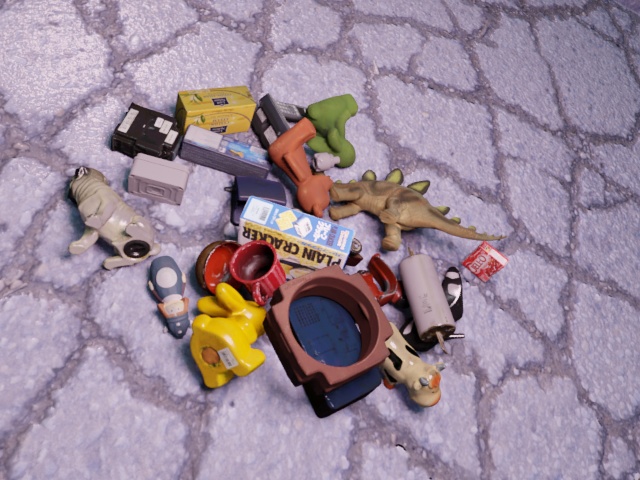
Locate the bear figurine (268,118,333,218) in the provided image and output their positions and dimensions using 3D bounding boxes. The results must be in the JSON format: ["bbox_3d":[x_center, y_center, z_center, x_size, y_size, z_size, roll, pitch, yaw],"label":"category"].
[{"bbox_3d":[-0.023,-0.152,1.189,0.132,0.120,0.196,-38,92,3],"label":"bear figurine"}]

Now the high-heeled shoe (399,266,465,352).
[{"bbox_3d":[0.244,0.147,1.192,0.145,0.086,0.249,-2,35,12],"label":"high-heeled shoe"}]

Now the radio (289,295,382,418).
[{"bbox_3d":[0.014,0.209,1.041,0.131,0.073,0.230,-14,67,-30],"label":"radio"}]

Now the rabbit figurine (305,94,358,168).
[{"bbox_3d":[0.040,-0.257,1.308,0.159,0.121,0.170,-32,101,-62],"label":"rabbit figurine"}]

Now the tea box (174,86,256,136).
[{"bbox_3d":[-0.244,-0.296,1.246,0.169,0.098,0.068,-16,66,-28],"label":"tea box"}]

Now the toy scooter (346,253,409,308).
[{"bbox_3d":[0.113,0.094,1.152,0.184,0.075,0.135,-10,64,-30],"label":"toy scooter"}]

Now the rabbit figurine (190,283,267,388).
[{"bbox_3d":[-0.160,0.163,0.983,0.162,0.122,0.173,53,34,3],"label":"rabbit figurine"}]

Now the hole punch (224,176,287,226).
[{"bbox_3d":[-0.134,-0.095,1.169,0.142,0.092,0.116,4,54,-15],"label":"hole punch"}]

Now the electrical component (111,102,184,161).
[{"bbox_3d":[-0.372,-0.224,1.175,0.134,0.058,0.115,22,56,-8],"label":"electrical component"}]

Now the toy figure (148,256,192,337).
[{"bbox_3d":[-0.279,0.106,1.002,0.064,0.057,0.154,-26,67,9],"label":"toy figure"}]

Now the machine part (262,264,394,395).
[{"bbox_3d":[0.013,0.160,0.972,0.201,0.087,0.201,-20,68,-29],"label":"machine part"}]

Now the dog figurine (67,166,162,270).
[{"bbox_3d":[-0.396,-0.053,1.041,0.172,0.121,0.191,35,24,-40],"label":"dog figurine"}]

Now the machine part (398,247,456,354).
[{"bbox_3d":[0.217,0.116,1.098,0.079,0.079,0.243,3,52,-20],"label":"machine part"}]

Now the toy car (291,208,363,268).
[{"bbox_3d":[-0.002,-0.003,1.124,0.202,0.089,0.053,25,51,-11],"label":"toy car"}]

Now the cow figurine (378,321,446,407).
[{"bbox_3d":[0.163,0.237,1.047,0.085,0.127,0.195,-29,71,-30],"label":"cow figurine"}]

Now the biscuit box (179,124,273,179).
[{"bbox_3d":[-0.208,-0.191,1.214,0.203,0.062,0.059,18,54,-11],"label":"biscuit box"}]

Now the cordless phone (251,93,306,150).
[{"bbox_3d":[-0.065,-0.280,1.328,0.184,0.088,0.147,-6,59,-46],"label":"cordless phone"}]

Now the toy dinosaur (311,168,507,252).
[{"bbox_3d":[0.187,-0.075,1.238,0.472,0.105,0.198,29,48,18],"label":"toy dinosaur"}]
